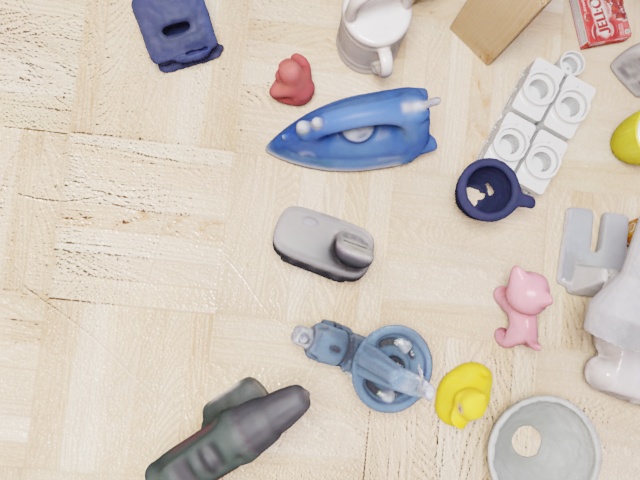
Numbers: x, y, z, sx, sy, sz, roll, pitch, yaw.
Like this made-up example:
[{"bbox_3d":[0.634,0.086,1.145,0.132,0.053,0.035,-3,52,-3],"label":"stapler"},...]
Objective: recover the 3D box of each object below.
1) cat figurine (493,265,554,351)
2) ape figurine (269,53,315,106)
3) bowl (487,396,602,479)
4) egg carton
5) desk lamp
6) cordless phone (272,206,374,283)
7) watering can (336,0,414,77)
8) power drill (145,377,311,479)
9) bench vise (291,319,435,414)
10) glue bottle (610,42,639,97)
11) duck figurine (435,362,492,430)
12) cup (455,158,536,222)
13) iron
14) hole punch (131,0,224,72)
[{"bbox_3d":[0.301,0.100,0.833,0.067,0.117,0.128,-4,87,-3],"label":"cat figurine"},{"bbox_3d":[-0.042,-0.241,0.849,0.078,0.092,0.076,-36,89,-4],"label":"ape figurine"},{"bbox_3d":[0.317,0.308,0.843,0.167,0.074,0.167,0,86,-3],"label":"bowl"},{"bbox_3d":[0.476,0.193,0.861,0.150,0.069,0.107,17,86,-2],"label":"egg carton"},{"bbox_3d":[0.419,0.047,0.795,0.118,0.213,0.203,8,86,-2],"label":"desk lamp"},{"bbox_3d":[0.007,0.003,0.790,0.147,0.185,0.094,16,86,-2],"label":"cordless phone"},{"bbox_3d":[0.075,-0.323,0.809,0.101,0.194,0.173,-34,89,-4],"label":"watering can"},{"bbox_3d":[-0.113,0.247,0.757,0.229,0.208,0.075,-35,88,-4],"label":"power drill"},{"bbox_3d":[0.063,0.174,0.765,0.207,0.219,0.121,2,86,-3],"label":"bench vise"},{"bbox_3d":[0.502,-0.270,0.839,0.037,0.173,0.078,-40,89,-4],"label":"glue bottle"},{"bbox_3d":[0.219,0.231,0.837,0.077,0.086,0.104,37,85,0],"label":"duck figurine"},{"bbox_3d":[0.251,-0.066,0.852,0.118,0.095,0.092,15,86,-2],"label":"cup"},{"bbox_3d":[0.046,-0.164,0.824,0.258,0.141,0.119,-11,87,-4],"label":"iron"},{"bbox_3d":[-0.208,-0.313,0.845,0.108,0.091,0.101,-19,87,-4],"label":"hole punch"}]
